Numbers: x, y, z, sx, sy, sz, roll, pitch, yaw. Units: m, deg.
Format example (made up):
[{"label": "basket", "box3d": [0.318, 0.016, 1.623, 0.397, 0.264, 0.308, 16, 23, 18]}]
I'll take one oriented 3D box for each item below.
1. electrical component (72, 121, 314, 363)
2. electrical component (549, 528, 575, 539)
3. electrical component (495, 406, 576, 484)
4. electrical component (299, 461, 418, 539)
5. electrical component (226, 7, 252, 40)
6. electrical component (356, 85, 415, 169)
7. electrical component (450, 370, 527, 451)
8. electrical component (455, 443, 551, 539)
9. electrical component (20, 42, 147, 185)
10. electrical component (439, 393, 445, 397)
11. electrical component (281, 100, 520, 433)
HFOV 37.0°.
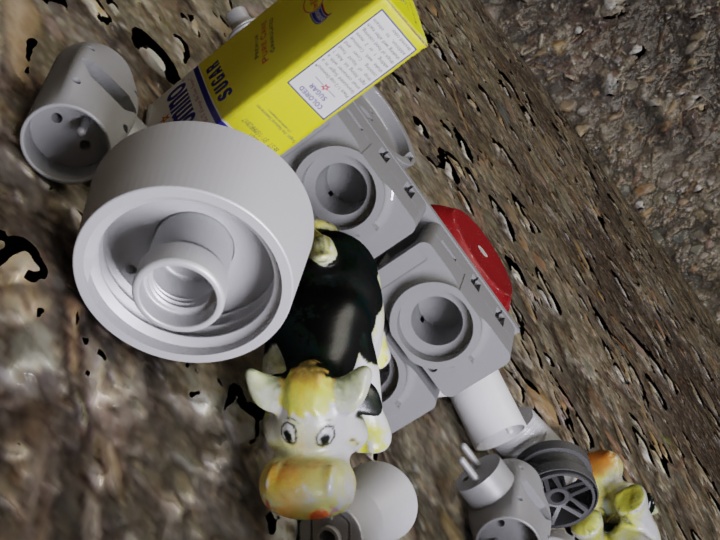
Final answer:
[{"label": "electrical component", "box3d": [-0.077, -0.006, 0.489, 0.108, 0.108, 0.060, 46, 27, -26]}, {"label": "electrical component", "box3d": [0.140, 0.206, 0.767, 0.040, 0.040, 0.046, 60, 13, 11]}, {"label": "electrical component", "box3d": [0.136, 0.140, 0.856, 0.081, 0.043, 0.043, 46, 21, -27]}, {"label": "electrical component", "box3d": [-0.002, 0.127, 0.549, 0.044, 0.044, 0.065, 59, 24, 8]}, {"label": "electrical component", "box3d": [-0.084, -0.177, 0.844, 0.062, 0.043, 0.043, 59, 19, 12]}, {"label": "electrical component", "box3d": [-0.010, -0.115, 0.893, 0.108, 0.060, 0.108, 47, 21, -24]}, {"label": "electrical component", "box3d": [0.090, 0.093, 0.824, 0.043, 0.043, 0.081, 22, 38, -58]}, {"label": "electrical component", "box3d": [0.091, 0.152, 0.729, 0.079, 0.043, 0.077, 53, 19, -10]}, {"label": "electrical component", "box3d": [-0.131, -0.069, 0.552, 0.079, 0.043, 0.077, 46, 21, -27]}, {"label": "electrical component", "box3d": [0.046, 0.055, 0.760, 0.096, 0.061, 0.061, 6, 54, -58]}, {"label": "electrical component", "box3d": [0.000, 0.000, 0.661, 0.186, 0.105, 0.060, 53, 19, -7]}]
